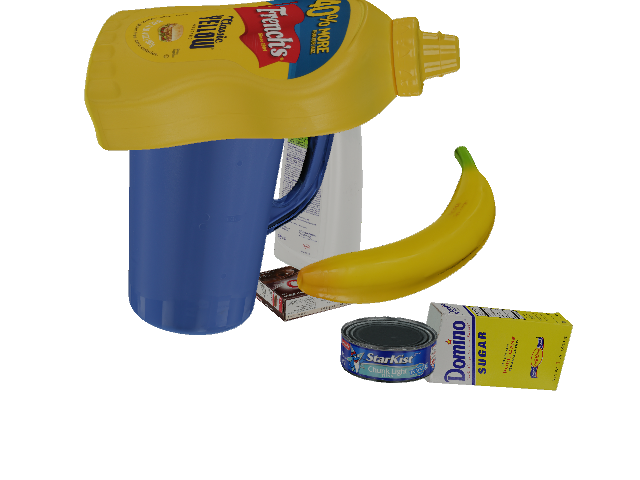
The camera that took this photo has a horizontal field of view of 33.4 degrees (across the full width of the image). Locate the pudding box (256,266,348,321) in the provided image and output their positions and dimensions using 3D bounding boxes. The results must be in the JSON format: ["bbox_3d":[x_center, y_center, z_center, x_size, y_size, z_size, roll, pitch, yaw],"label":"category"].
[{"bbox_3d":[-0.023,0.066,1.444,0.113,0.039,0.090,-15,26,-27],"label":"pudding box"}]

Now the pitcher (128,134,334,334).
[{"bbox_3d":[-0.085,-0.050,0.875,0.149,0.243,0.144,18,26,21],"label":"pitcher"}]

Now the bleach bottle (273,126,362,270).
[{"bbox_3d":[0.006,-0.093,1.130,0.103,0.251,0.067,21,24,40],"label":"bleach bottle"}]

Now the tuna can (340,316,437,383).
[{"bbox_3d":[0.060,0.097,0.950,0.086,0.034,0.086,2,14,-1],"label":"tuna can"}]

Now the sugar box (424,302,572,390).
[{"bbox_3d":[0.213,0.131,1.308,0.176,0.093,0.048,4,17,-18],"label":"sugar box"}]

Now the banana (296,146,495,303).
[{"bbox_3d":[0.068,0.001,0.749,0.070,0.037,0.197,34,48,23],"label":"banana"}]

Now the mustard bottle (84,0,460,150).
[{"bbox_3d":[-0.022,-0.092,0.568,0.192,0.058,0.096,-2,40,9],"label":"mustard bottle"}]
